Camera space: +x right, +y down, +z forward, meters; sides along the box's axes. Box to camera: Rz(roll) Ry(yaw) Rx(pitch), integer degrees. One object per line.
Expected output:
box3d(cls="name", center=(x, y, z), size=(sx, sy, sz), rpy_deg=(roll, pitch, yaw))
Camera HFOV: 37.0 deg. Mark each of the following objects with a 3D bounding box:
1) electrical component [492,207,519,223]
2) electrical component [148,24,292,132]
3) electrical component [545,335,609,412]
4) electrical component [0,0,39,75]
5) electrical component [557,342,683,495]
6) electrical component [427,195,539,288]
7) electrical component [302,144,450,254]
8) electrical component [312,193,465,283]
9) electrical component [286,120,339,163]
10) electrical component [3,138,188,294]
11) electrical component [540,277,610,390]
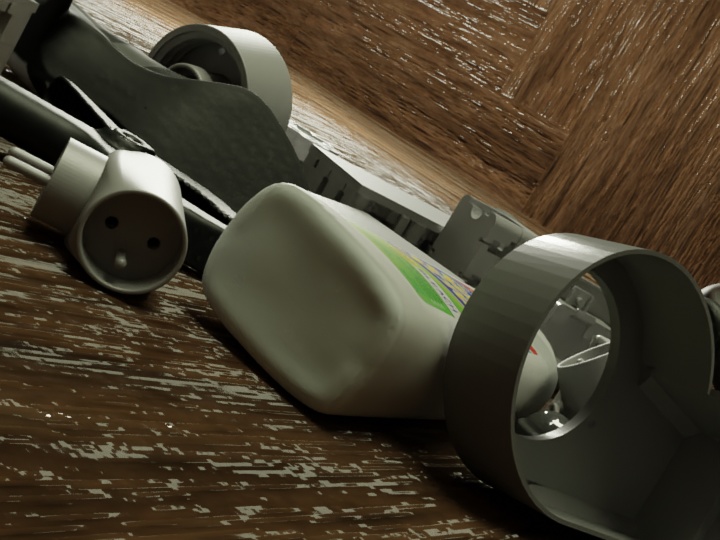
box3d(cls="electrical component", center=(0.115, -0.017, 0.980), size=(0.080, 0.080, 0.051), rpy_deg=(33, 4, 10))
box3d(cls="electrical component", center=(-0.109, -0.121, 0.759), size=(0.108, 0.108, 0.060), rpy_deg=(35, 17, 25))
box3d(cls="electrical component", center=(0.164, 0.087, 0.648), size=(0.061, 0.061, 0.096), rpy_deg=(24, 12, -34))
box3d(cls="electrical component", center=(-0.276, -0.173, 0.635), size=(0.150, 0.061, 0.089), rpy_deg=(37, 11, 32))
box3d(cls="electrical component", center=(0.131, 0.080, 0.571), size=(0.077, 0.044, 0.079), rpy_deg=(69, -17, 1))
box3d(cls="electrical component", center=(0.079, 0.005, 0.723), size=(0.056, 0.089, 0.050), rpy_deg=(26, 11, -29))
box3d(cls="electrical component", center=(0.025, -0.021, 0.773), size=(0.150, 0.061, 0.089), rpy_deg=(25, 11, -33))
box3d(cls="electrical component", center=(0.000, 0.000, 0.632), size=(0.100, 0.048, 0.100), rpy_deg=(36, 11, 30))
box3d(cls="electrical component", center=(-0.056, -0.086, 0.873), size=(0.058, 0.057, 0.078), rpy_deg=(28, 10, -19))
box3d(cls="electrical component", center=(-0.112, -0.029, 0.453), size=(0.079, 0.044, 0.077), rpy_deg=(28, 10, -18))
box3d(cls="electrical component", center=(0.169, 0.058, 0.759), size=(0.121, 0.078, 0.063), rpy_deg=(28, 9, -15))
